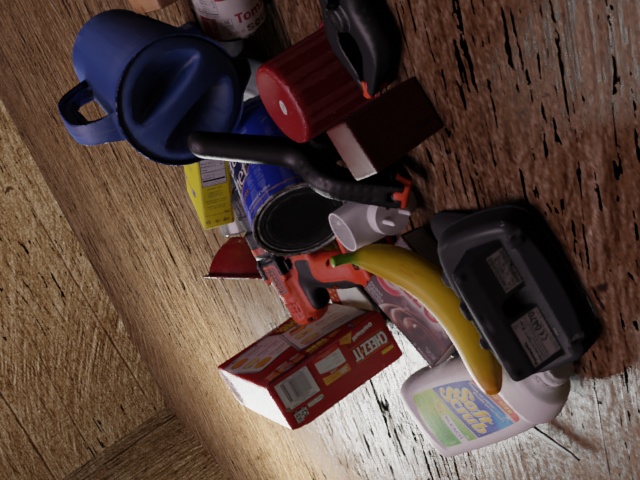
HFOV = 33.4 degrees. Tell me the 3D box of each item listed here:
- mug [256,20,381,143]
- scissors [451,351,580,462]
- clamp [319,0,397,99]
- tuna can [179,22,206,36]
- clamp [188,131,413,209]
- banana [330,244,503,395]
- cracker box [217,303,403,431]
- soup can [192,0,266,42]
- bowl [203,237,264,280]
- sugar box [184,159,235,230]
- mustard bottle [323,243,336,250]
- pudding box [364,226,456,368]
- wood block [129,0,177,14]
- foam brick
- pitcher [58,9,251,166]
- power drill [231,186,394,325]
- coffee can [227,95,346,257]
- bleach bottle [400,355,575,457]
[{"bbox_3d":[-0.009,-0.143,0.987,0.093,0.081,0.117,61,162,-15],"label":"mug"},{"bbox_3d":[0.190,0.167,1.117,0.096,0.016,0.202,62,161,-17],"label":"scissors"},{"bbox_3d":[0.027,-0.194,0.877,0.171,0.039,0.120,60,168,-26],"label":"clamp"},{"bbox_3d":[-0.153,-0.222,1.304,0.086,0.033,0.086,49,161,23],"label":"tuna can"},{"bbox_3d":[-0.009,-0.084,1.011,0.210,0.164,0.036,35,140,28],"label":"clamp"},{"bbox_3d":[0.103,0.061,0.990,0.198,0.069,0.037,39,162,17],"label":"banana"},{"bbox_3d":[-0.017,0.150,1.317,0.072,0.164,0.214,60,162,-10],"label":"cracker box"},{"bbox_3d":[-0.095,-0.253,1.041,0.069,0.068,0.102,42,158,38],"label":"soup can"},{"bbox_3d":[-0.072,0.024,1.392,0.162,0.162,0.055,176,95,-70],"label":"bowl"},{"bbox_3d":[-0.139,-0.110,1.268,0.093,0.048,0.176,-121,19,-49],"label":"sugar box"},{"bbox_3d":[-0.039,-0.038,1.287,0.191,0.058,0.096,55,155,2],"label":"mustard bottle"},{"bbox_3d":[0.106,0.057,1.060,0.113,0.039,0.090,48,138,17],"label":"pudding box"},{"bbox_3d":[-0.190,-0.346,1.090,0.090,0.090,0.206,18,138,63],"label":"wood block"},{"bbox_3d":[0.055,-0.094,0.913,0.053,0.078,0.051,58,161,-7],"label":"foam brick"},{"bbox_3d":[-0.193,-0.170,1.133,0.149,0.145,0.243,18,-169,-32],"label":"pitcher"},{"bbox_3d":[-0.008,0.001,1.189,0.188,0.057,0.184,-16,107,52],"label":"power drill"},{"bbox_3d":[-0.037,-0.068,1.092,0.103,0.102,0.140,78,172,-49],"label":"coffee can"},{"bbox_3d":[0.167,0.144,1.040,0.102,0.068,0.251,57,154,8],"label":"bleach bottle"}]
